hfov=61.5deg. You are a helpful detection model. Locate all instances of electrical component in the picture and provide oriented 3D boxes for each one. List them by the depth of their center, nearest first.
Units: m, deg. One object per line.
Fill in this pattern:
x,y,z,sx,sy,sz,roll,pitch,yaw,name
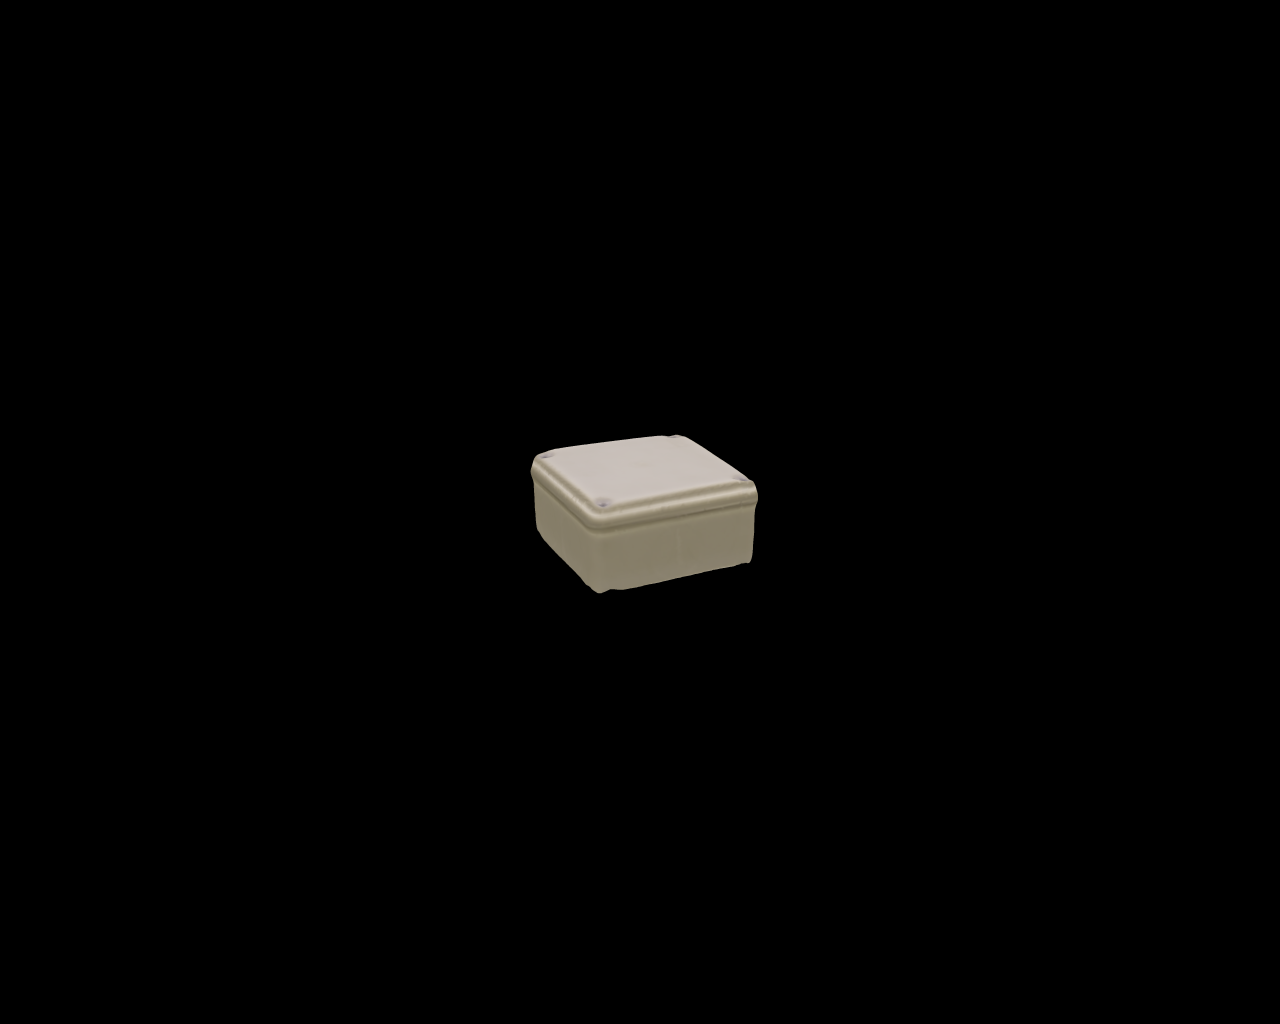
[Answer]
0.001,-0.003,0.650,0.109,0.056,0.109,-10,24,-22,electrical component
